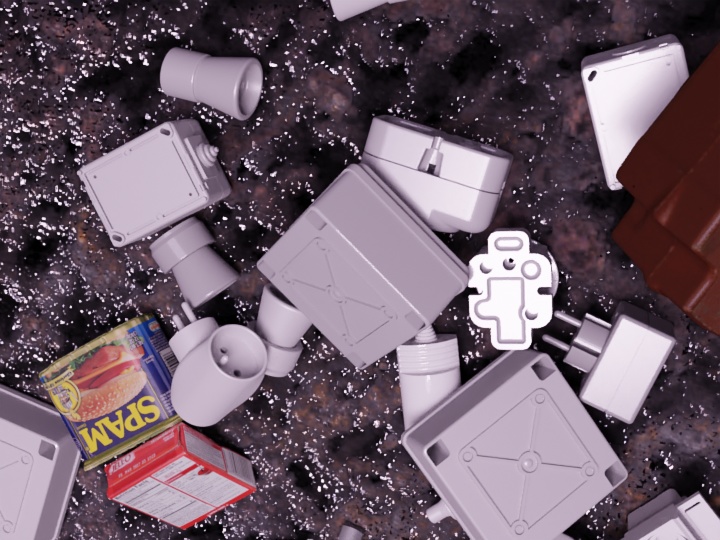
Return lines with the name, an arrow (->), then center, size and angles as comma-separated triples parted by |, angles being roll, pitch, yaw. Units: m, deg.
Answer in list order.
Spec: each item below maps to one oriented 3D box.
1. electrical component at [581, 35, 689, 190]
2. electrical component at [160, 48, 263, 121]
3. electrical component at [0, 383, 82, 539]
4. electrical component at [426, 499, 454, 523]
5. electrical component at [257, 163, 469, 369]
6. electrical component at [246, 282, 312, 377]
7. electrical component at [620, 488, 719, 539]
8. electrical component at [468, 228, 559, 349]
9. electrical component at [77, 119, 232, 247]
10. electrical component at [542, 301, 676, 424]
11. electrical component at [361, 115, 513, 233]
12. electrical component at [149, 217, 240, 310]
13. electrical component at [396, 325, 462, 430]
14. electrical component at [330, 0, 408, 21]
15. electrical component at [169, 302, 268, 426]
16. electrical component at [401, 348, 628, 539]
electrical component -> 0.182, -0.096, 0.688 | 0.062, 0.061, 0.096 | -13, 106, 16
electrical component -> -0.107, -0.134, 0.758 | 0.065, 0.044, 0.044 | 16, 104, 15
electrical component -> -0.283, 0.154, 0.847 | 0.109, 0.056, 0.108 | 21, 105, 9
electrical component -> 0.075, 0.163, 0.775 | 0.061, 0.035, 0.035 | -35, 91, 20
electrical component -> 0.000, 0.000, 0.720 | 0.108, 0.056, 0.109 | 45, 147, -3
electrical component -> -0.059, 0.043, 0.778 | 0.045, 0.045, 0.055 | 28, 106, 7
electrical component -> 0.234, 0.214, 0.732 | 0.079, 0.063, 0.121 | -38, 90, 17
electrical component -> 0.104, 0.009, 0.726 | 0.058, 0.057, 0.078 | -1, 101, 14
electrical component -> -0.138, -0.066, 0.767 | 0.096, 0.061, 0.061 | -25, 94, 16
electrical component -> 0.162, 0.053, 0.726 | 0.077, 0.047, 0.065 | 26, 105, 8
electrical component -> 0.049, -0.062, 0.727 | 0.095, 0.054, 0.059 | 19, 104, 9
electrical component -> -0.121, -0.005, 0.783 | 0.045, 0.045, 0.055 | -35, 91, 17
electrical component -> 0.050, 0.078, 0.759 | 0.043, 0.043, 0.081 | -4, 100, 14
electrical component -> 0.013, -0.194, 0.717 | 0.065, 0.044, 0.044 | -9, 99, 10
electrical component -> -0.109, 0.060, 0.760 | 0.079, 0.043, 0.077 | 58, 139, 14
electrical component -> 0.103, 0.125, 0.722 | 0.109, 0.056, 0.108 | -37, 99, -10
